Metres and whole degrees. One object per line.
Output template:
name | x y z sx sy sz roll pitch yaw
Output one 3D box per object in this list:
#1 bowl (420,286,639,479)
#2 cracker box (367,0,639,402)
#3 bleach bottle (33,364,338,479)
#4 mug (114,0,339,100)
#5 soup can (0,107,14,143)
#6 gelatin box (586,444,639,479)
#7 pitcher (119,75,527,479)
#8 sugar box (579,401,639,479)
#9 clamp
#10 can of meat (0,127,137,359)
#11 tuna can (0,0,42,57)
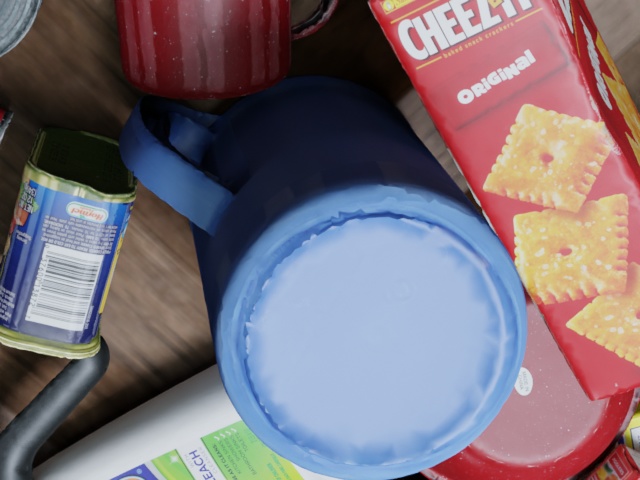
bowl | 0.109 0.074 0.591 0.162 0.055 0.162 0 94 -2
cracker box | 0.108 -0.060 0.497 0.072 0.164 0.213 -22 115 21
bleach bottle | -0.107 0.154 0.613 0.251 0.068 0.102 -30 112 6
mug | -0.044 -0.118 0.501 0.117 0.093 0.081 -12 119 -22
soup can | -0.208 -0.055 0.508 0.102 0.068 0.068 27 105 -18
gelatin box | 0.185 0.165 0.623 0.089 0.030 0.073 26 113 -28
pitcher | -0.003 0.001 0.467 0.149 0.243 0.145 -14 105 -2
sugar box | 0.206 0.133 0.660 0.176 0.048 0.093 -13 113 1
clamp | -0.175 0.116 0.567 0.120 0.039 0.171 4 94 10
can of meat | -0.125 -0.003 0.525 0.057 0.102 0.084 15 107 -15
tuna can | -0.173 -0.126 0.503 0.086 0.034 0.086 -3 112 -8
